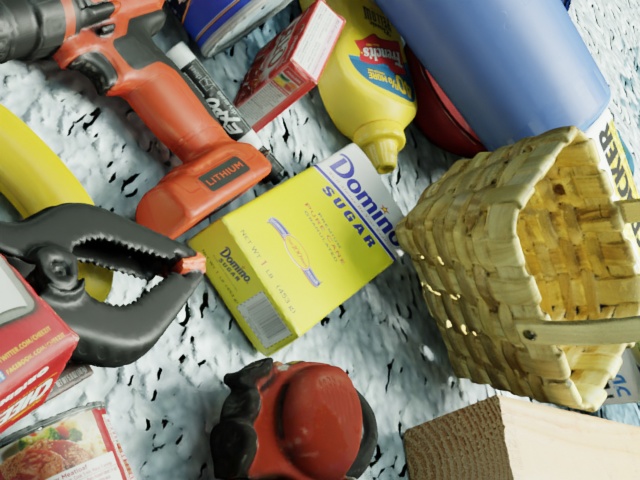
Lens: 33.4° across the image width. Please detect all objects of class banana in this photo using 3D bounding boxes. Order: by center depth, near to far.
[{"bbox_3d":[-0.173,-0.032,0.598,0.198,0.037,0.069,54,39,-5],"label":"banana"}]

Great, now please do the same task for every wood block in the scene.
[{"bbox_3d":[0.168,0.180,0.770,0.205,0.091,0.090,18,54,-38],"label":"wood block"}]

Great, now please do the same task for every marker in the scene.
[{"bbox_3d":[-0.067,-0.088,0.760,0.121,0.020,0.020,51,40,-8],"label":"marker"}]

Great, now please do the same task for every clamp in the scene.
[{"bbox_3d":[-0.146,0.016,0.533,0.209,0.036,0.164,-14,68,-51],"label":"clamp"}]

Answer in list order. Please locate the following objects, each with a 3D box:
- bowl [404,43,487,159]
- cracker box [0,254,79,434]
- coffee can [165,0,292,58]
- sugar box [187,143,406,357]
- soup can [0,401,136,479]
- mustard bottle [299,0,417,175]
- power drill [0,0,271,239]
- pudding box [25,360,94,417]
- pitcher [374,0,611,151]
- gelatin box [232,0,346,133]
[{"bbox_3d":[0.122,-0.131,0.955,0.161,0.055,0.162,25,49,-33],"label":"bowl"},{"bbox_3d":[-0.224,0.017,0.394,0.214,0.072,0.163,45,47,7],"label":"cracker box"},{"bbox_3d":[-0.083,-0.216,0.761,0.140,0.103,0.102,53,39,-5],"label":"coffee can"},{"bbox_3d":[-0.005,0.001,0.745,0.093,0.048,0.175,57,41,-2],"label":"sugar box"},{"bbox_3d":[-0.118,0.138,0.519,0.068,0.069,0.102,-16,78,-50],"label":"soup can"},{"bbox_3d":[0.035,-0.140,0.868,0.096,0.058,0.191,18,53,-45],"label":"mustard bottle"},{"bbox_3d":[-0.127,-0.089,0.668,0.187,0.057,0.184,57,40,-2],"label":"power drill"},{"bbox_3d":[-0.182,0.058,0.528,0.113,0.039,0.090,-31,88,-51],"label":"pudding box"},{"bbox_3d":[0.133,-0.189,0.848,0.243,0.149,0.144,54,35,-12],"label":"pitcher"},{"bbox_3d":[-0.024,-0.130,0.789,0.030,0.073,0.089,40,43,-20],"label":"gelatin box"}]
